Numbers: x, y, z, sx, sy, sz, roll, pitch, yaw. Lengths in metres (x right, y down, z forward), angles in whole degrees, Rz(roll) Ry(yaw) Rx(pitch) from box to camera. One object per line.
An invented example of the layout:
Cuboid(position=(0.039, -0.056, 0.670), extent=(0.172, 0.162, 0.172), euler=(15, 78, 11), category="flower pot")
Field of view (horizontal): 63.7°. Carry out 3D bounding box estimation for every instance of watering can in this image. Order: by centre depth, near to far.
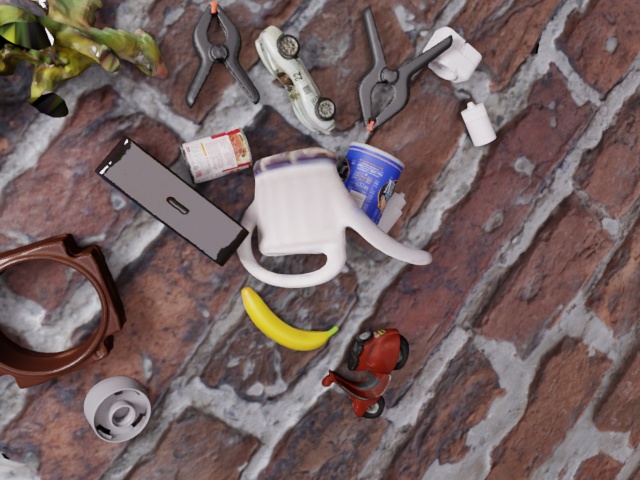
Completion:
Cuboid(position=(0.002, -0.041, 0.813), extent=(0.346, 0.225, 0.104), euler=(-7, -6, 30), category="watering can")

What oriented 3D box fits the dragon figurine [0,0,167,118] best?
Cuboid(position=(-0.397, -0.300, 0.693), extent=(0.408, 0.248, 0.120), euler=(17, -50, -33), category="dragon figurine")
